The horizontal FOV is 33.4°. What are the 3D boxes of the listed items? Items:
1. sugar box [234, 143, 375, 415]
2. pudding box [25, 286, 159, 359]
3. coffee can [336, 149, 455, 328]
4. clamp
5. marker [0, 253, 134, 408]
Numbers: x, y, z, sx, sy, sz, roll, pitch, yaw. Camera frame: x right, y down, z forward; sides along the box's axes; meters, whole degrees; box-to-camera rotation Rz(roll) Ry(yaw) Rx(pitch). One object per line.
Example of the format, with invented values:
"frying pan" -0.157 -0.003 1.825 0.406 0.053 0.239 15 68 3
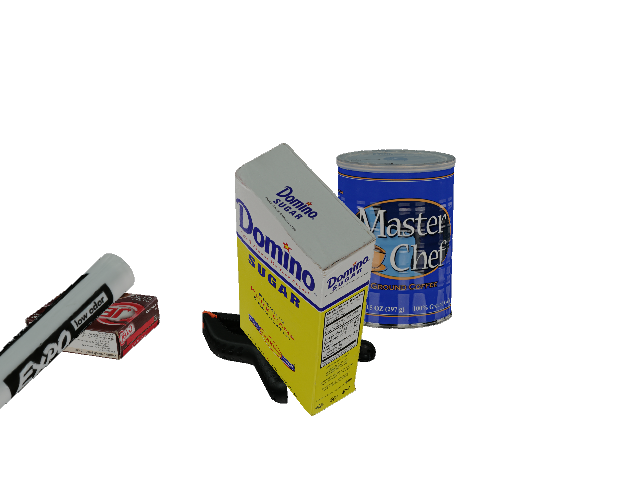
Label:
"sugar box" -0.014 0.031 0.685 0.048 0.093 0.176 -31 -30 -21
"pudding box" -0.242 0.087 1.142 0.114 0.039 0.090 3 21 19
"coffee can" 0.065 -0.004 0.933 0.103 0.140 0.103 0 12 0
"clamp" -0.065 0.125 1.219 0.210 0.036 0.164 14 21 31
"marker" -0.122 0.048 0.443 0.020 0.020 0.121 0 35 40
